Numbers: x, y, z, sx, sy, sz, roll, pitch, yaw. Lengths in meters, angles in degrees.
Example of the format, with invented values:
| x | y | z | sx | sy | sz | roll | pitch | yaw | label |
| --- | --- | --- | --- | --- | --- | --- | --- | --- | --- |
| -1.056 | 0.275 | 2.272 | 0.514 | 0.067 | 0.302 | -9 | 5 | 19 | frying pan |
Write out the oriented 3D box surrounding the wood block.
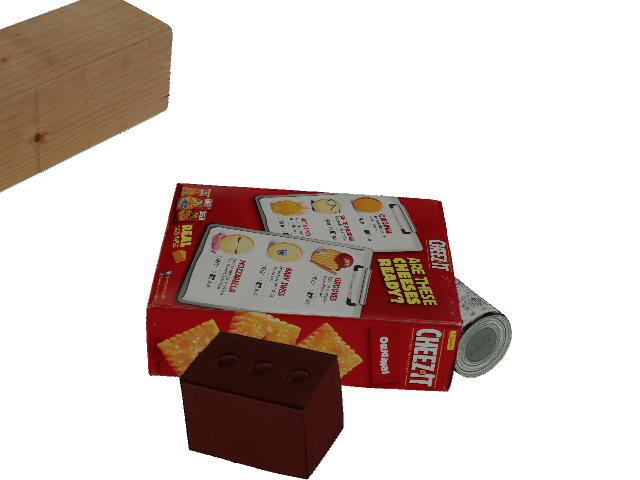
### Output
| x | y | z | sx | sy | sz | roll | pitch | yaw | label |
| --- | --- | --- | --- | --- | --- | --- | --- | --- | --- |
| -0.231 | -0.130 | 0.912 | 0.090 | 0.091 | 0.205 | 31 | 42 | 24 | wood block |

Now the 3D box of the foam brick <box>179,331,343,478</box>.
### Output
| x | y | z | sx | sy | sz | roll | pitch | yaw | label |
| --- | --- | --- | --- | --- | --- | --- | --- | --- | --- |
| -0.032 | 0.092 | 0.604 | 0.078 | 0.051 | 0.053 | 9 | 30 | 20 | foam brick |

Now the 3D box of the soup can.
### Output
| x | y | z | sx | sy | sz | roll | pitch | yaw | label |
| --- | --- | --- | --- | --- | --- | --- | --- | --- | --- |
| 0.118 | 0.071 | 0.979 | 0.068 | 0.068 | 0.102 | 0 | 26 | -34 | soup can |

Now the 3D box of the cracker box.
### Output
| x | y | z | sx | sy | sz | roll | pitch | yaw | label |
| --- | --- | --- | --- | --- | --- | --- | --- | --- | --- |
| -0.012 | 0.032 | 0.794 | 0.213 | 0.072 | 0.164 | 4 | 34 | -2 | cracker box |
